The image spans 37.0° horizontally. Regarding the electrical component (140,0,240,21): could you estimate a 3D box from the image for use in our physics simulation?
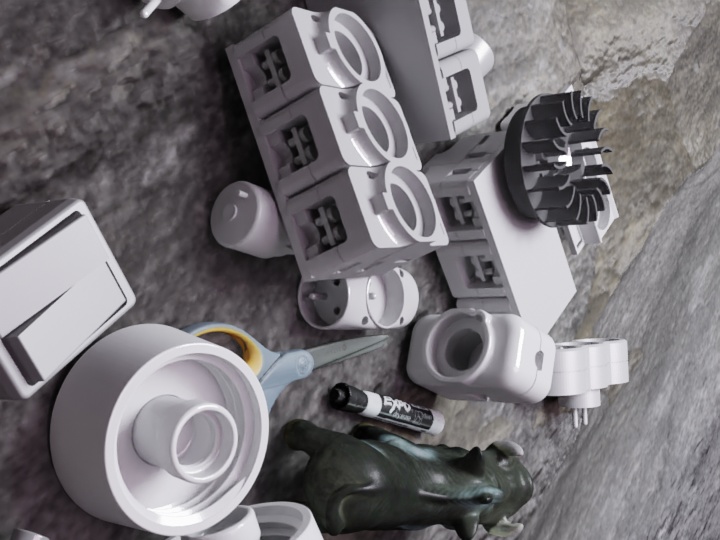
[{"bbox_3d":[-0.105,-0.170,0.589,0.077,0.044,0.079,56,48,-34],"label":"electrical component"}]

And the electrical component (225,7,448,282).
[{"bbox_3d":[-0.009,-0.075,0.650,0.089,0.062,0.150,-4,72,-57],"label":"electrical component"}]

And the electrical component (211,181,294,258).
[{"bbox_3d":[-0.054,-0.027,0.649,0.078,0.040,0.040,18,74,-50],"label":"electrical component"}]

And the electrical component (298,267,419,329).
[{"bbox_3d":[0.000,0.000,0.714,0.077,0.044,0.079,4,85,-52],"label":"electrical component"}]

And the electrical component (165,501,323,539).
[{"bbox_3d":[-0.067,0.161,0.572,0.108,0.108,0.060,-26,102,-50],"label":"electrical component"}]

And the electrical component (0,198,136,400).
[{"bbox_3d":[-0.159,0.016,0.496,0.096,0.061,0.061,-47,124,-42],"label":"electrical component"}]

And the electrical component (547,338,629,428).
[{"bbox_3d":[0.193,0.102,0.949,0.138,0.052,0.073,-2,90,-52],"label":"electrical component"}]

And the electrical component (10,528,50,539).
[{"bbox_3d":[-0.163,0.152,0.498,0.043,0.043,0.062,40,57,-43],"label":"electrical component"}]

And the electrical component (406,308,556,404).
[{"bbox_3d":[0.084,0.062,0.777,0.059,0.095,0.053,30,65,-47],"label":"electrical component"}]

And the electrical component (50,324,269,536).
[{"bbox_3d":[-0.097,0.084,0.557,0.108,0.060,0.108,-5,97,-42],"label":"electrical component"}]

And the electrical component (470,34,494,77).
[{"bbox_3d":[0.069,-0.144,0.815,0.044,0.044,0.065,53,54,-36],"label":"electrical component"}]

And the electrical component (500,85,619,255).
[{"bbox_3d":[0.169,-0.085,0.921,0.078,0.063,0.121,-48,124,-42],"label":"electrical component"}]

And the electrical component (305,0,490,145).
[{"bbox_3d":[0.023,-0.162,0.716,0.062,0.089,0.150,-32,113,-48],"label":"electrical component"}]

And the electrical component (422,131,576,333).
[{"bbox_3d":[0.104,-0.022,0.835,0.089,0.062,0.150,-46,123,-43],"label":"electrical component"}]
